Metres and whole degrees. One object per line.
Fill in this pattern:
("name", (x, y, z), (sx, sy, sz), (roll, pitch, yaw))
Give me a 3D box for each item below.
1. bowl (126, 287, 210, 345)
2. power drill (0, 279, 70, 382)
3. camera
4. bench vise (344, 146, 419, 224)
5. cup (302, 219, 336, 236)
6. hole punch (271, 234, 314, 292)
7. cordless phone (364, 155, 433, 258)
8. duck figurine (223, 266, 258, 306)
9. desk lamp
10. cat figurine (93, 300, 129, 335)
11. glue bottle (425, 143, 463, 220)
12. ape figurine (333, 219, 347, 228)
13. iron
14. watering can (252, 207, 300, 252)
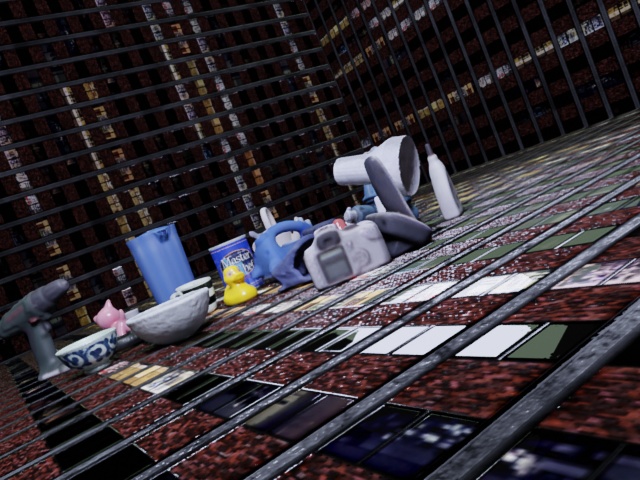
("bowl", (-0.283, 0.157, 1.111), (0.167, 0.075, 0.167), (-22, 4, 2))
("power drill", (-0.655, 0.220, 1.371), (0.229, 0.208, 0.076), (-21, 4, 17))
("camera", (0.042, 0.014, 1.038), (0.143, 0.101, 0.137), (-22, 4, 2))
("bench vise", (0.140, -0.113, 1.388), (0.121, 0.220, 0.208), (-20, 5, 36))
("cup", (0.013, 0.005, 1.412), (0.091, 0.095, 0.118), (-22, 4, 1))
("hole punch", (-0.048, 0.047, 1.185), (0.101, 0.091, 0.109), (-20, 4, 26))
("cordless phone", (0.124, -0.067, 1.064), (0.094, 0.185, 0.147), (-23, 4, -14))
("duck figurine", (-0.195, 0.101, 1.320), (0.078, 0.086, 0.104), (-25, 4, -33))
("desk lamp", (0.126, -0.091, 1.189), (0.202, 0.213, 0.118), (-20, 4, 32))
("cat figurine", (-0.529, 0.211, 1.477), (0.127, 0.118, 0.067), (-19, 5, 46))
("glue bottle", (0.267, -0.132, 1.263), (0.037, 0.173, 0.078), (-21, 4, 24))
("ape figurine", (0.058, -0.007, 1.332), (0.077, 0.092, 0.076), (-20, 4, 26))
("iron", (-0.069, 0.010, 1.471), (0.259, 0.141, 0.118), (-26, 5, -43))
("watering can", (-0.130, -0.014, 1.781), (0.173, 0.194, 0.101), (-23, 4, -11))
